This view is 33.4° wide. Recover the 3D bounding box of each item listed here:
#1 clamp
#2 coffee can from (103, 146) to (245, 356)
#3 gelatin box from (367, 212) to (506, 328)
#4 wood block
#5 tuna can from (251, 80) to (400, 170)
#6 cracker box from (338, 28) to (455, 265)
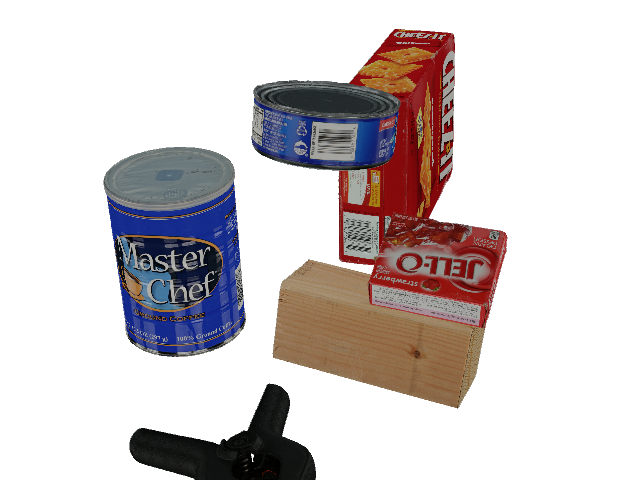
[{"bbox_3d":[-0.063,0.149,0.712,0.120,0.039,0.171,-20,17,-9],"label":"clamp"},{"bbox_3d":[-0.116,0.008,0.868,0.103,0.140,0.103,-2,29,1],"label":"coffee can"},{"bbox_3d":[0.087,0.020,0.787,0.089,0.073,0.030,11,-40,14],"label":"gelatin box"},{"bbox_3d":[0.063,0.096,1.135,0.206,0.091,0.090,14,21,17],"label":"wood block"},{"bbox_3d":[0.003,-0.068,0.623,0.086,0.034,0.086,4,20,-2],"label":"tuna can"},{"bbox_3d":[0.077,-0.094,1.020,0.072,0.164,0.213,7,28,16],"label":"cracker box"}]
